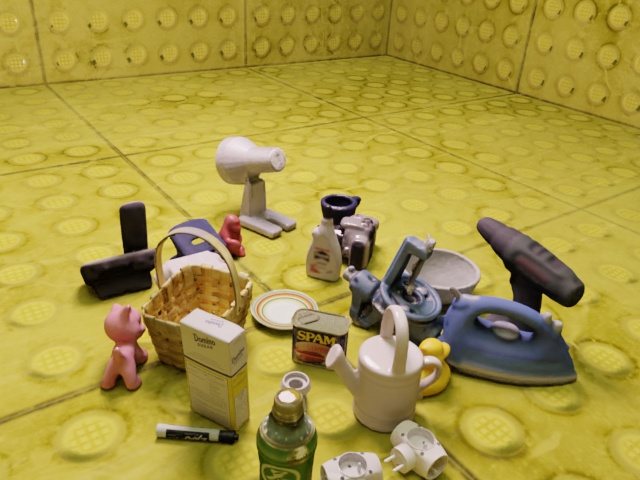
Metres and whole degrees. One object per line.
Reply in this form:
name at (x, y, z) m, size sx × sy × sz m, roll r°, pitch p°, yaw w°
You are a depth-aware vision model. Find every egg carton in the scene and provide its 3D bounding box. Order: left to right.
egg carton at (-0.253, 0.079, 1.162) m, size 0.151 × 0.069 × 0.107 m, roll -16°, pitch 34°, yaw -32°

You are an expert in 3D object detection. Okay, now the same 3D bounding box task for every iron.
iron at (0.332, 0.163, 1.006) m, size 0.257 × 0.141 × 0.119 m, roll 10°, pitch 29°, yaw 12°

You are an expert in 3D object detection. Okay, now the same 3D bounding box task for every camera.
camera at (0.061, -0.013, 1.337) m, size 0.136 × 0.101 × 0.143 m, roll 10°, pitch 29°, yaw 11°

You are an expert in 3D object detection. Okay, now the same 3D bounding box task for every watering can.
watering can at (0.099, 0.190, 0.871) m, size 0.173 × 0.194 × 0.100 m, roll -11°, pitch 32°, yaw -25°

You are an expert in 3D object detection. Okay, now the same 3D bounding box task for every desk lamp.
desk lamp at (-0.157, -0.142, 1.430) m, size 0.202 × 0.214 × 0.118 m, roll 22°, pitch 33°, yaw 30°

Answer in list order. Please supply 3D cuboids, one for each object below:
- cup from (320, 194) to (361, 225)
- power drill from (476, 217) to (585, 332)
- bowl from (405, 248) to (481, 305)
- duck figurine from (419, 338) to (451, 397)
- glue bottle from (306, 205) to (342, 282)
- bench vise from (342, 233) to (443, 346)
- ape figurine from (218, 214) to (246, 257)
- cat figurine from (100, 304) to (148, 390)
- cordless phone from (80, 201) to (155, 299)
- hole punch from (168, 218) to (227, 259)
cup at (0.054, -0.060, 1.430) m, size 0.118 × 0.095 × 0.091 m, roll -20°, pitch 36°, yaw -36°
power drill at (0.372, 0.088, 1.078) m, size 0.076 × 0.208 × 0.228 m, roll -19°, pitch 36°, yaw -35°
bowl at (0.248, 0.087, 1.204) m, size 0.167 × 0.075 × 0.167 m, roll 3°, pitch 29°, yaw -1°
duck figurine at (0.179, 0.207, 0.964) m, size 0.105 × 0.086 × 0.077 m, roll -15°, pitch 34°, yaw -31°
glue bottle at (0.011, 0.004, 1.224) m, size 0.078 × 0.173 × 0.037 m, roll 11°, pitch 29°, yaw 13°
bench vise at (0.132, 0.081, 1.049) m, size 0.207 × 0.220 × 0.122 m, roll 11°, pitch 29°, yaw 14°
ape figurine at (-0.202, -0.015, 1.318) m, size 0.076 × 0.092 × 0.078 m, roll 10°, pitch 29°, yaw 12°
cat figurine at (-0.325, 0.164, 0.947) m, size 0.067 × 0.118 × 0.127 m, roll -1°, pitch 29°, yaw -8°
cordless phone at (-0.407, 0.011, 1.147) m, size 0.148 × 0.185 × 0.093 m, roll -17°, pitch 34°, yaw -33°
hole punch at (-0.266, 0.012, 1.261) m, size 0.100 × 0.091 × 0.109 m, roll 26°, pitch 36°, yaw 35°
